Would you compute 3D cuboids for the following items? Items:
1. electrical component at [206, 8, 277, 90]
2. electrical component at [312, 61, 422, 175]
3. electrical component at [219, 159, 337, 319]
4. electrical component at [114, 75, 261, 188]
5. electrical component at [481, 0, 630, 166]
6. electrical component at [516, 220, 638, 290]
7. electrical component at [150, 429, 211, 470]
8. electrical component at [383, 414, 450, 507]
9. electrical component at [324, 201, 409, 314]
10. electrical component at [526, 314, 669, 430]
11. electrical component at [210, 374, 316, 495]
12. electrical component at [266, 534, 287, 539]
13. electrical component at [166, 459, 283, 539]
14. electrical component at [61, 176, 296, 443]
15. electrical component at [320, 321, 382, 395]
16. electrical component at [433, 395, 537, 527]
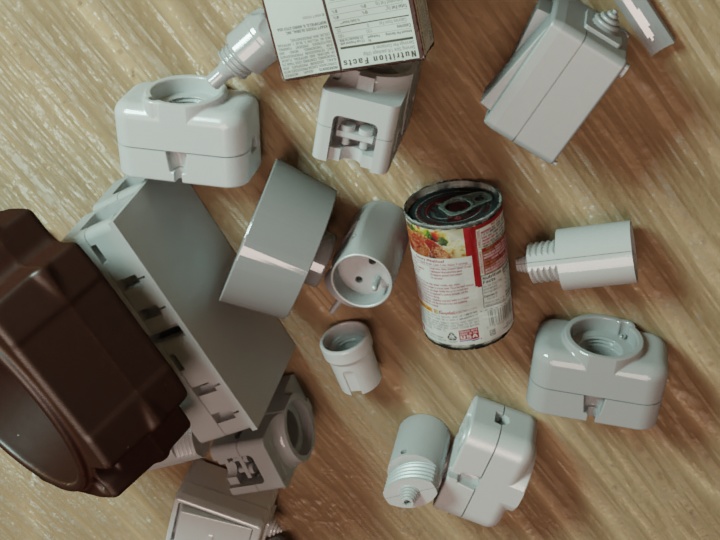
[{"bbox_3d":[-0.078,-0.144,0.720,0.061,0.035,0.035,-38,107,18],"label":"electrical component"},{"bbox_3d":[0.006,-0.110,0.692,0.050,0.089,0.055,15,123,5],"label":"electrical component"},{"bbox_3d":[-0.051,-0.017,0.757,0.060,0.108,0.108,22,124,-7],"label":"electrical component"},{"bbox_3d":[-0.120,-0.099,0.753,0.095,0.053,0.059,7,122,10],"label":"electrical component"},{"bbox_3d":[0.123,-0.127,0.669,0.061,0.061,0.096,30,124,-5],"label":"electrical component"},{"bbox_3d":[0.149,-0.008,0.747,0.081,0.043,0.043,-7,119,18],"label":"electrical component"},{"bbox_3d":[-0.160,0.145,0.921,0.081,0.043,0.043,-16,116,23],"label":"electrical component"},{"bbox_3d":[0.045,0.156,0.853,0.043,0.081,0.043,7,122,10],"label":"electrical component"},{"bbox_3d":[0.000,0.000,0.770,0.043,0.077,0.079,32,124,-7],"label":"electrical component"},{"bbox_3d":[0.173,0.072,0.784,0.095,0.053,0.059,9,123,9],"label":"electrical component"},{"bbox_3d":[-0.073,0.130,0.861,0.056,0.089,0.050,-13,117,21],"label":"electrical component"},{"bbox_3d":[-0.064,0.278,0.981,0.044,0.044,0.065,-30,115,28],"label":"electrical component"},{"bbox_3d":[-0.116,0.220,0.945,0.096,0.061,0.061,19,124,2],"label":"electrical component"},{"bbox_3d":[-0.133,0.024,0.802,0.060,0.105,0.186,-21,114,25],"label":"electrical component"},{"bbox_3d":[-0.006,0.069,0.838,0.040,0.040,0.046,-8,125,19],"label":"electrical component"},{"bbox_3d":[0.102,0.154,0.853,0.059,0.053,0.095,20,124,1],"label":"electrical component"}]
